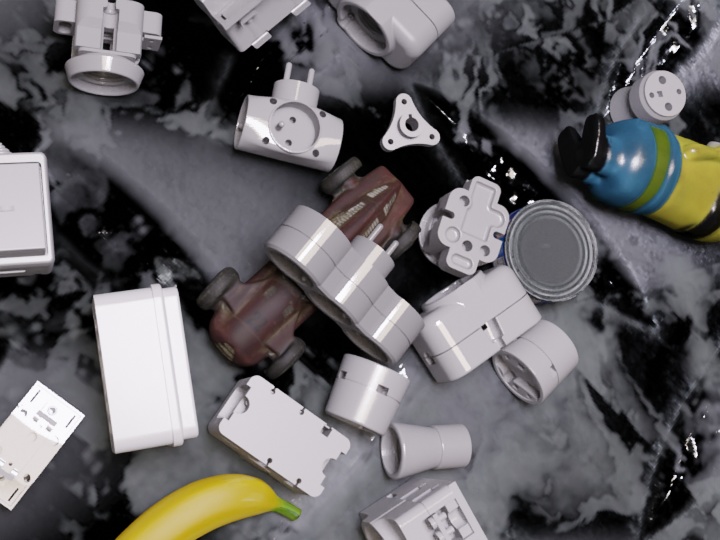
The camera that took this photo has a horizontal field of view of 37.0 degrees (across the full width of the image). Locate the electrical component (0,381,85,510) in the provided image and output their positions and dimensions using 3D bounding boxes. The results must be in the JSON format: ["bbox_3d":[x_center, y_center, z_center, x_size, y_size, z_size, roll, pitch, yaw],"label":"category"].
[{"bbox_3d":[-0.231,0.120,0.741,0.042,0.064,0.081,38,73,-8],"label":"electrical component"}]

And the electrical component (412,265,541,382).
[{"bbox_3d":[0.088,0.039,0.861,0.095,0.054,0.059,-33,93,-19],"label":"electrical component"}]

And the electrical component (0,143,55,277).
[{"bbox_3d":[-0.252,-0.045,0.761,0.062,0.061,0.096,-4,83,-18],"label":"electrical component"}]

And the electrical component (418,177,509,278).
[{"bbox_3d":[0.081,-0.031,0.868,0.058,0.057,0.078,23,75,-13],"label":"electrical component"}]

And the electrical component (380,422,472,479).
[{"bbox_3d":[0.054,0.139,0.843,0.065,0.044,0.044,0,82,-23],"label":"electrical component"}]

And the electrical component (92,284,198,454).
[{"bbox_3d":[-0.154,0.071,0.766,0.057,0.078,0.113,-8,84,-16],"label":"electrical component"}]

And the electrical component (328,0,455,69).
[{"bbox_3d":[0.021,-0.215,0.879,0.095,0.054,0.059,45,72,-7],"label":"electrical component"}]

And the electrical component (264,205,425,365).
[{"bbox_3d":[0.000,0.000,0.790,0.138,0.052,0.073,46,72,-26],"label":"electrical component"}]

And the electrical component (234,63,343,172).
[{"bbox_3d":[-0.053,-0.124,0.846,0.077,0.044,0.079,13,78,-16],"label":"electrical component"}]

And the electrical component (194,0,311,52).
[{"bbox_3d":[-0.068,-0.231,0.829,0.121,0.078,0.063,-40,138,-3],"label":"electrical component"}]

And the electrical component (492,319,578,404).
[{"bbox_3d":[0.144,0.073,0.875,0.047,0.055,0.055,-38,94,-23],"label":"electrical component"}]

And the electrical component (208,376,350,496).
[{"bbox_3d":[-0.062,0.123,0.799,0.089,0.056,0.050,37,73,-9],"label":"electrical component"}]

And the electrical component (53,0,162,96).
[{"bbox_3d":[-0.189,-0.165,0.802,0.078,0.058,0.057,5,78,-18],"label":"electrical component"}]

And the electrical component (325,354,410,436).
[{"bbox_3d":[0.004,0.097,0.826,0.055,0.055,0.047,25,79,-13],"label":"electrical component"}]

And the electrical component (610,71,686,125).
[{"bbox_3d":[0.252,-0.146,0.942,0.045,0.055,0.045,3,81,-17],"label":"electrical component"}]

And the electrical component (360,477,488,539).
[{"bbox_3d":[0.066,0.237,0.805,0.062,0.089,0.150,-30,91,-20],"label":"electrical component"}]
